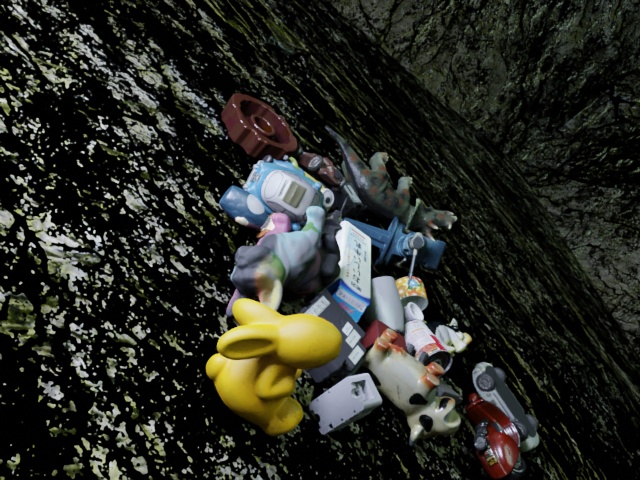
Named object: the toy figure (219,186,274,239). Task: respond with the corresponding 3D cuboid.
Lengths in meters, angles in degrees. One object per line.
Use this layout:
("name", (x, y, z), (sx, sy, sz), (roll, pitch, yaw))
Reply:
("toy figure", (-0.108, -0.033, 0.957), (0.154, 0.058, 0.064), (39, 68, -20))

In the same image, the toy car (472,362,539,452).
("toy car", (0.403, 0.359, 1.171), (0.073, 0.056, 0.202), (-4, 55, -48))

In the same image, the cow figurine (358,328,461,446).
("cow figurine", (0.150, 0.256, 0.903), (0.195, 0.127, 0.085), (37, 26, 9))

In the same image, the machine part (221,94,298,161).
("machine part", (-0.134, -0.242, 1.182), (0.179, 0.056, 0.179), (33, 31, -23))

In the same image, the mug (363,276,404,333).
("mug", (0.127, 0.137, 1.052), (0.109, 0.081, 0.107), (19, 51, -51))

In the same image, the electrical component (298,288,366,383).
("electrical component", (0.011, 0.161, 0.864), (0.134, 0.058, 0.115), (50, 36, 4))

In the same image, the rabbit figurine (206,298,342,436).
("rabbit figurine", (-0.054, 0.143, 0.688), (0.162, 0.173, 0.122), (43, 32, -18))

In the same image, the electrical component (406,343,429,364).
("electrical component", (0.162, 0.239, 0.977), (0.021, 0.094, 0.063), (22, 0, -37))

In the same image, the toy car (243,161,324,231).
("toy car", (-0.057, -0.084, 1.006), (0.161, 0.109, 0.103), (32, -9, -22))

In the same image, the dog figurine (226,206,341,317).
("dog figurine", (-0.058, 0.057, 0.856), (0.219, 0.109, 0.191), (-61, 138, -43))

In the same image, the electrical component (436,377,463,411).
("electrical component", (0.223, 0.294, 1.019), (0.102, 0.045, 0.078), (25, 7, -40))

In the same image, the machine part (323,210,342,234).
("machine part", (-0.002, -0.003, 1.053), (0.039, 0.084, 0.139), (56, 31, -29))

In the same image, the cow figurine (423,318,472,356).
("cow figurine", (0.262, 0.209, 1.154), (0.167, 0.068, 0.098), (0, 48, -56))

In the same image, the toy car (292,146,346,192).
("toy car", (-0.004, -0.162, 1.192), (0.089, 0.053, 0.202), (42, -1, -26))

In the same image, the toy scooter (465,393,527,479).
("toy scooter", (0.331, 0.371, 1.036), (0.135, 0.075, 0.184), (50, 25, 3))

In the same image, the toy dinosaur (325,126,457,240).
("toy dinosaur", (0.154, -0.121, 1.376), (0.404, 0.131, 0.192), (32, 31, -15))

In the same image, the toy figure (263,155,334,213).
("toy figure", (-0.048, -0.113, 1.114), (0.180, 0.082, 0.089), (31, 30, -23))

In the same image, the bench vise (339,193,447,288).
("bench vise", (0.141, 0.000, 1.164), (0.241, 0.128, 0.223), (23, 5, 2))

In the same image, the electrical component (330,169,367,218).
("electrical component", (0.052, -0.110, 1.279), (0.119, 0.048, 0.075), (55, 29, 15))
